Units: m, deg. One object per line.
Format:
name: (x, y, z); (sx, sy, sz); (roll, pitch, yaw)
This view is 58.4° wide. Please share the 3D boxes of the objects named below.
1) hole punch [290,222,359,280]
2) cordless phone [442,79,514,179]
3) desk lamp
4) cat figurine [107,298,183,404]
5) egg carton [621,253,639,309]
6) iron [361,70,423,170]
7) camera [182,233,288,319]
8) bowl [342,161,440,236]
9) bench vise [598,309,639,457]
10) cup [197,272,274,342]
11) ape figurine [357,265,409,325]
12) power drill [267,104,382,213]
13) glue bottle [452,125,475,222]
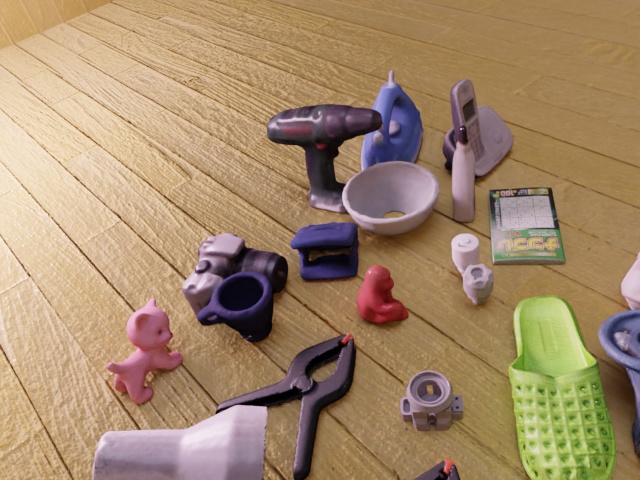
hole punch: (0.009, 0.003, 0.948); (0.108, 0.091, 0.101); (-5, 43, 10)
cordless phone: (0.288, -0.220, 1.045); (0.093, 0.185, 0.148); (24, 54, 34)
desk lamp: (-0.132, 0.266, 0.608); (0.203, 0.214, 0.118); (-8, 42, 6)
cat figurine: (-0.260, 0.153, 0.837); (0.067, 0.118, 0.128); (15, 49, 28)
egg carton: (0.490, 0.048, 0.787); (0.107, 0.069, 0.150); (27, 56, 36)
iron: (0.130, -0.210, 1.109); (0.118, 0.142, 0.258); (1, 44, 17)
camera: (-0.131, 0.053, 0.924); (0.136, 0.101, 0.143); (6, 46, 21)
bowl: (0.126, -0.061, 0.999); (0.167, 0.075, 0.167); (-7, 42, 7)
bench vise: (0.389, 0.127, 0.616); (0.121, 0.220, 0.207); (-15, 42, -1)
cup: (-0.118, 0.115, 0.858); (0.118, 0.095, 0.091); (-26, 43, -13)
ape figurine: (0.089, 0.076, 0.847); (0.076, 0.092, 0.078); (-5, 43, 10)
power drill: (0.018, -0.152, 1.027); (0.228, 0.209, 0.076); (13, 49, 27)
glue bottle: (0.240, -0.116, 0.954); (0.037, 0.173, 0.078); (1, 44, 17)
